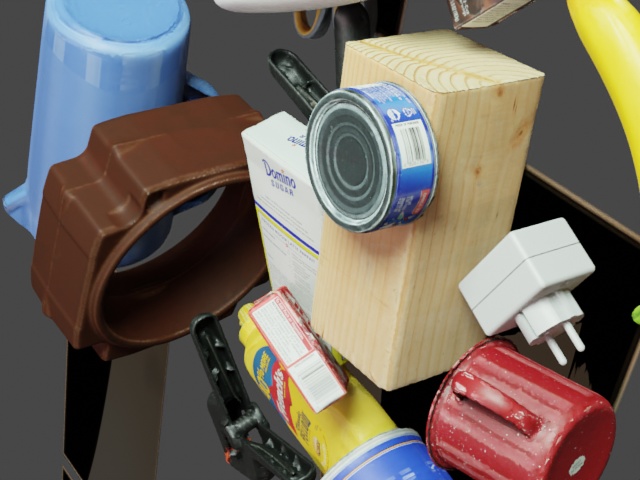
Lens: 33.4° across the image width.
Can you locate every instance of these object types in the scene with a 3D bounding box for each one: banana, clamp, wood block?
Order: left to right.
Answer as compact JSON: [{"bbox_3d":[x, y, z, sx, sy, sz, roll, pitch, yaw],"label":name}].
[{"bbox_3d":[-0.070,0.153,0.931,0.164,0.036,0.210,58,161,10],"label":"clamp"},{"bbox_3d":[0.025,-0.083,0.756,0.171,0.039,0.120,63,155,5],"label":"clamp"},{"bbox_3d":[0.063,-0.019,0.689,0.091,0.090,0.206,38,131,43],"label":"wood block"},{"bbox_3d":[0.173,-0.048,0.568,0.070,0.037,0.198,-5,98,53],"label":"banana"}]

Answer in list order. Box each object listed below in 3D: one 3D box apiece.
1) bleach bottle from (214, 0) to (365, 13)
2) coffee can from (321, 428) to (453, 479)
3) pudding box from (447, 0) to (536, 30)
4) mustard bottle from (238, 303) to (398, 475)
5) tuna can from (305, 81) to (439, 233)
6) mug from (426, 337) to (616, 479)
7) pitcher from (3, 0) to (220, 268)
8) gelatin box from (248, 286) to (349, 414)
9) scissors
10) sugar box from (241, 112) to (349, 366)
[{"bbox_3d":[0.007,-0.200,0.676,0.251,0.068,0.102,12,106,59],"label":"bleach bottle"},{"bbox_3d":[0.070,0.219,0.754,0.140,0.102,0.103,50,138,32],"label":"coffee can"},{"bbox_3d":[0.103,-0.190,0.613,0.090,0.039,0.113,-23,82,56],"label":"pudding box"},{"bbox_3d":[-0.011,0.119,0.869,0.192,0.058,0.096,48,150,35],"label":"mustard bottle"},{"bbox_3d":[0.028,-0.047,0.617,0.086,0.033,0.086,25,121,50],"label":"tuna can"},{"bbox_3d":[0.120,0.111,0.643,0.082,0.093,0.117,26,166,42],"label":"mug"},{"bbox_3d":[-0.164,-0.100,0.879,0.145,0.149,0.243,31,139,10],"label":"pitcher"},{"bbox_3d":[-0.014,0.076,0.769,0.089,0.030,0.073,56,-178,2],"label":"gelatin box"},{"bbox_3d":[0.024,-0.217,0.735,0.096,0.016,0.202,50,139,31],"label":"scissors"},{"bbox_3d":[-0.005,0.001,0.792,0.093,0.048,0.176,39,146,40],"label":"sugar box"}]
